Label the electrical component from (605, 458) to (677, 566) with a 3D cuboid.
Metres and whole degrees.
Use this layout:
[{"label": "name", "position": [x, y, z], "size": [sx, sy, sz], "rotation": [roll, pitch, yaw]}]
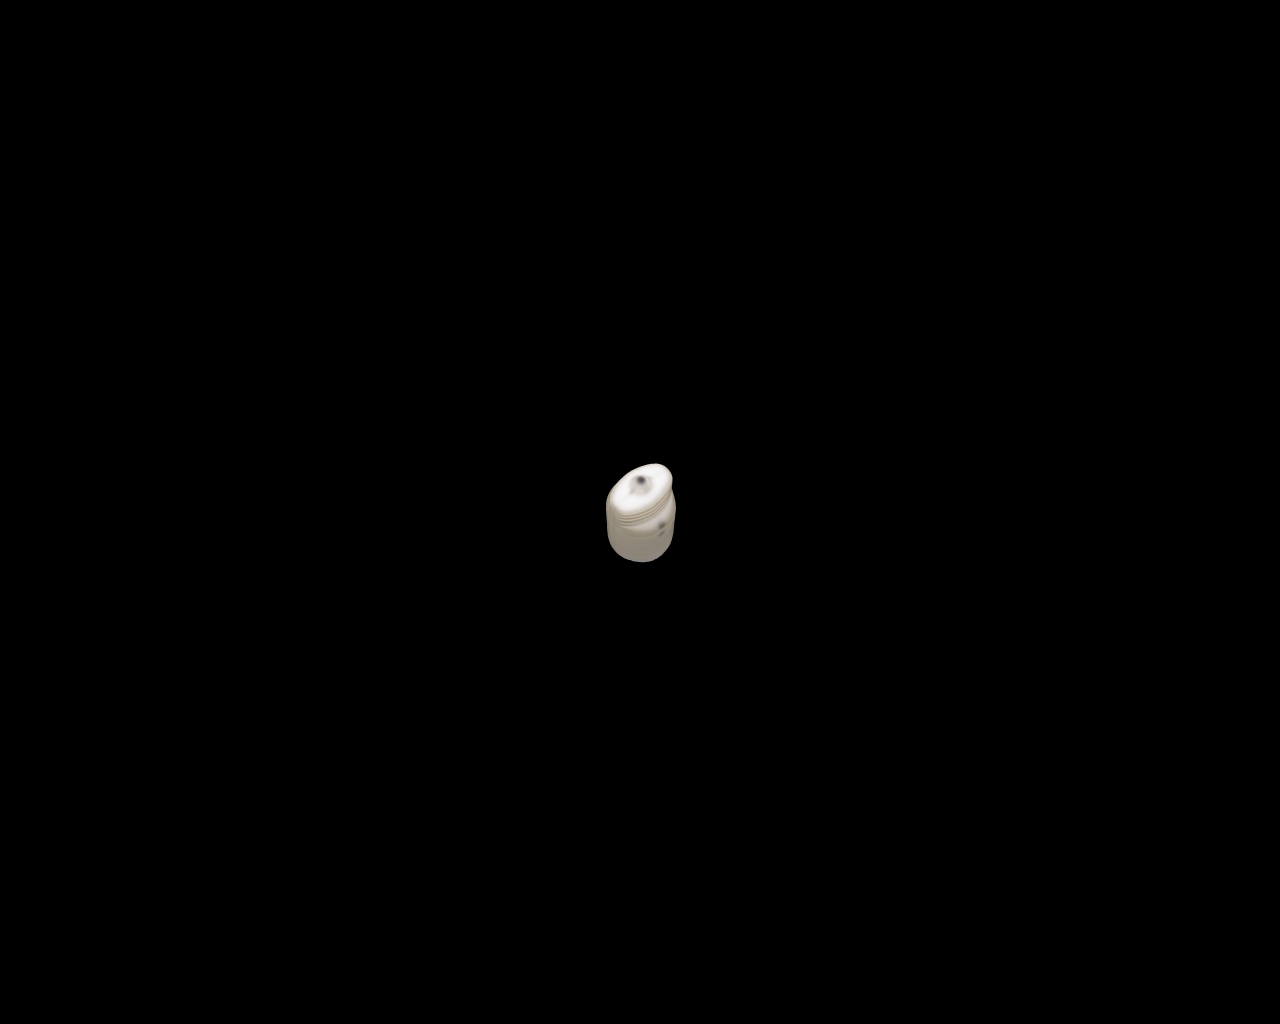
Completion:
[{"label": "electrical component", "position": [0.001, -0.003, 0.650], "size": [0.043, 0.043, 0.080], "rotation": [0, -25, 0]}]
